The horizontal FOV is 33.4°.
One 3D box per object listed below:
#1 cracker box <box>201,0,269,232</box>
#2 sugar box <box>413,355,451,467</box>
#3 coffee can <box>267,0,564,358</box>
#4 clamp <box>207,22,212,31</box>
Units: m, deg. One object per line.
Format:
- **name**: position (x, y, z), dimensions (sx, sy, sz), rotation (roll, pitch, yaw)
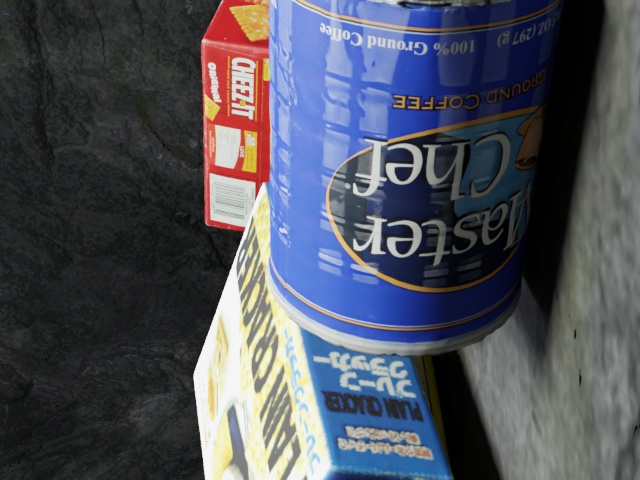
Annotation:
- **cracker box**: position (-0.029, -0.132, 0.809), dimensions (0.213, 0.072, 0.164), rotation (-73, -10, -47)
- **sugar box**: position (0.040, 0.077, 0.639), dimensions (0.093, 0.048, 0.176), rotation (95, 173, -53)
- **coffee can**: position (0.031, -0.043, 0.393), dimensions (0.103, 0.102, 0.140), rotation (-102, 11, -55)
- **clamp**: position (-0.027, -0.234, 0.922), dimensions (0.172, 0.039, 0.120), rotation (-57, -14, 16)
